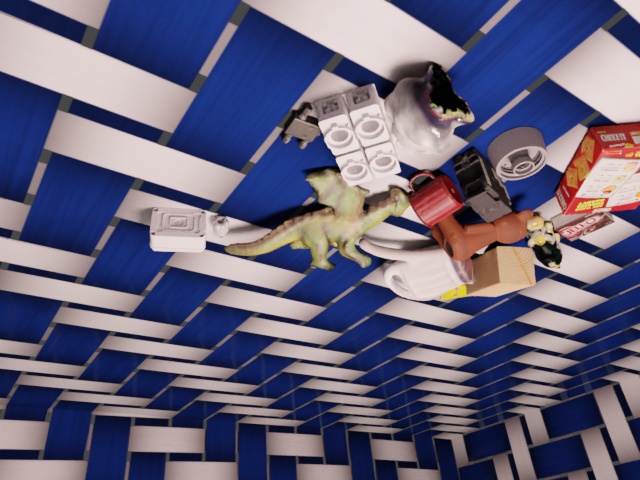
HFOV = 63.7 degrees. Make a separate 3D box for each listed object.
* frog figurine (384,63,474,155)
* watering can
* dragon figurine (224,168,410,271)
[{"bbox_3d":[0.162,-0.197,0.872,0.137,0.125,0.157,41,143,-6],"label":"frog figurine"},{"bbox_3d":[0.254,0.062,1.281,0.223,0.106,0.342,-22,141,22],"label":"watering can"},{"bbox_3d":[0.003,-0.055,1.098,0.410,0.125,0.237,-1,128,-11],"label":"dragon figurine"}]
